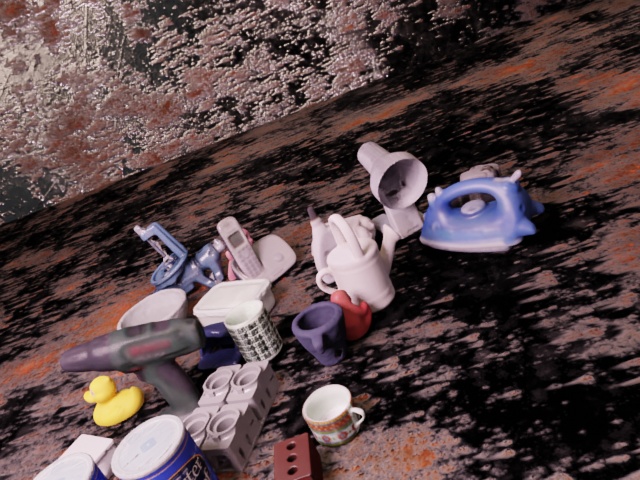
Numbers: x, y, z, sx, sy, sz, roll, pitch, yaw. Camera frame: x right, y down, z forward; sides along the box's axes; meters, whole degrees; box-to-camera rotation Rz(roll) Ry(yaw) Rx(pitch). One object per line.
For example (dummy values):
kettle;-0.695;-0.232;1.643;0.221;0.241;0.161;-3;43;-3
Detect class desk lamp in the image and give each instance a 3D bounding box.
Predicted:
desk lamp;0.158;-0.110;1.271;0.118;0.214;0.202;-27;24;-9

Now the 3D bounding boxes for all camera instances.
camera;0.329;-0.108;1.255;0.136;0.101;0.143;-12;26;23

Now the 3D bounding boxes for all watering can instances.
watering can;0.071;0.032;1.079;0.173;0.194;0.100;-37;28;-29

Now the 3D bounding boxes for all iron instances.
iron;0.298;-0.061;1.136;0.257;0.142;0.119;-5;30;35

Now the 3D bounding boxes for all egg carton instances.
egg carton;0.054;-0.001;1.315;0.150;0.069;0.107;-14;26;20

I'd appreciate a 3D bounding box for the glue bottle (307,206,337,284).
glue bottle;0.011;0.004;1.214;0.078;0.173;0.037;-30;25;-15

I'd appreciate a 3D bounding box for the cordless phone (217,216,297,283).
cordless phone;-0.150;0.013;1.323;0.148;0.185;0.093;-39;29;-32

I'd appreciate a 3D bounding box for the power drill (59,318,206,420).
power drill;-0.285;0.231;0.963;0.229;0.209;0.075;-24;24;-2

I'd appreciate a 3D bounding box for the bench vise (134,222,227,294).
bench vise;-0.347;0.032;1.415;0.208;0.220;0.121;-33;26;-20

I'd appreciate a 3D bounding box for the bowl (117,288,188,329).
bowl;-0.364;0.185;1.292;0.167;0.075;0.167;-19;24;9

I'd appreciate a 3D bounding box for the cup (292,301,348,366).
cup;0.010;0.172;0.965;0.091;0.095;0.117;-20;24;8

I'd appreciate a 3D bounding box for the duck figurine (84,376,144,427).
duck figurine;-0.392;0.293;1.079;0.104;0.086;0.077;-20;24;7

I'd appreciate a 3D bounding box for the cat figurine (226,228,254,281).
cat figurine;-0.205;0.022;1.436;0.067;0.118;0.128;-13;26;21

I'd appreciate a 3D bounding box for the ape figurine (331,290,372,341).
ape figurine;0.048;0.128;1.026;0.077;0.092;0.076;-13;26;21

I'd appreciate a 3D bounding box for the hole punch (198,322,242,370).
hole punch;-0.200;0.189;1.119;0.108;0.091;0.101;-11;27;25
